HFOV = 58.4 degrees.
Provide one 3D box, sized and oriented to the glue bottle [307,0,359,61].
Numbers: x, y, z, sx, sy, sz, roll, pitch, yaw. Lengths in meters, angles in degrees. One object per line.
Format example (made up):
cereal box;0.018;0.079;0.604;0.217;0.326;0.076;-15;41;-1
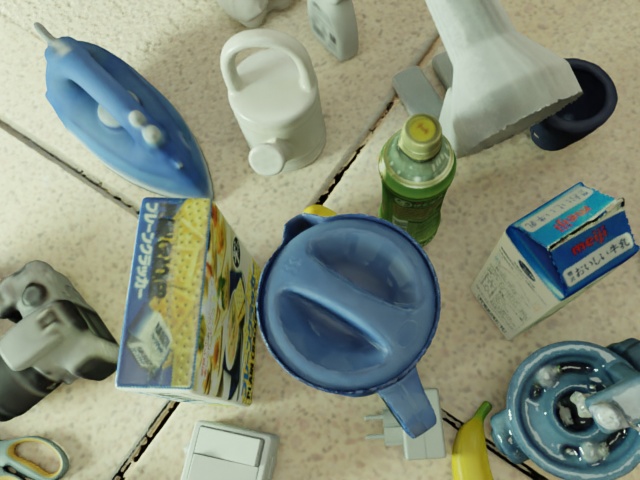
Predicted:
glue bottle;0.013;-0.294;0.684;0.037;0.173;0.078;-36;71;-7

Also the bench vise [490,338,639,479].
bench vise;0.253;0.121;0.495;0.207;0.220;0.121;-42;72;-9

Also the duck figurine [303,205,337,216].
duck figurine;0.006;0.002;0.629;0.077;0.086;0.104;-20;70;-2

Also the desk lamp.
desk lamp;0.160;-0.168;0.606;0.118;0.214;0.203;-26;71;-4

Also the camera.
camera;-0.311;0.113;0.611;0.137;0.101;0.143;-40;72;-9

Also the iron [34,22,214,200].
iron;-0.230;-0.149;0.673;0.258;0.141;0.119;40;79;16

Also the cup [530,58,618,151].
cup;0.262;-0.147;0.653;0.117;0.095;0.092;21;74;12

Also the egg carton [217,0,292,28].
egg carton;-0.105;-0.362;0.773;0.107;0.069;0.150;-37;72;-8

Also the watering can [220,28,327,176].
watering can;-0.048;-0.154;0.630;0.101;0.194;0.172;-20;70;-2
